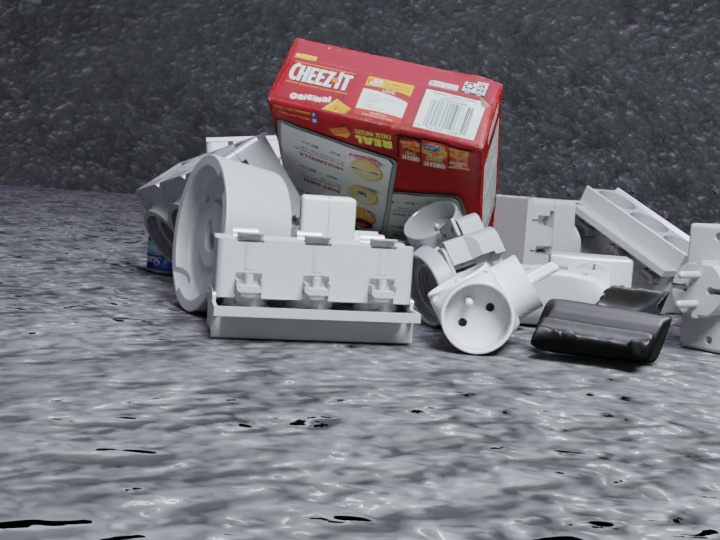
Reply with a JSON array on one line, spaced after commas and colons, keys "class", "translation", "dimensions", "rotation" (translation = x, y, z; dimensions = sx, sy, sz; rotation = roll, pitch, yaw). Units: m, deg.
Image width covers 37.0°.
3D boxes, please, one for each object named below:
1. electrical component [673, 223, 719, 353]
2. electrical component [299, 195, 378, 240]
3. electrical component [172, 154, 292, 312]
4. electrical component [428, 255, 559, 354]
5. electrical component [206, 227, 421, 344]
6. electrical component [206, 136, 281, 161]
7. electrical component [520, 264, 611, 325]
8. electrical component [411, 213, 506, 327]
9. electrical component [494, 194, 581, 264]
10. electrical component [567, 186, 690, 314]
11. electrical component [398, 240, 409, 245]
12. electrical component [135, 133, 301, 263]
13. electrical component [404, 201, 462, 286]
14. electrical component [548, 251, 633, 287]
[{"class": "electrical component", "translation": [0.231, 0.012, 0.702], "dimensions": [0.076, 0.083, 0.047], "rotation": [0, 6, -37]}, {"class": "electrical component", "translation": [-0.007, -0.010, 0.771], "dimensions": [0.076, 0.083, 0.047], "rotation": [3, 5, -4]}, {"class": "electrical component", "translation": [-0.084, -0.022, 0.743], "dimensions": [0.060, 0.108, 0.108], "rotation": [8, 3, -27]}, {"class": "electrical component", "translation": [0.086, 0.016, 0.666], "dimensions": [0.079, 0.044, 0.077], "rotation": [-29, 3, 5]}, {"class": "electrical component", "translation": [-0.030, 0.009, 0.660], "dimensions": [0.121, 0.063, 0.079], "rotation": [3, 5, -11]}, {"class": "electrical component", "translation": [-0.052, -0.075, 1.028], "dimensions": [0.186, 0.060, 0.105], "rotation": [-3, -26, -10]}, {"class": "electrical component", "translation": [0.143, 0.018, 0.795], "dimensions": [0.077, 0.043, 0.079], "rotation": [5, 6, 10]}, {"class": "electrical component", "translation": [0.067, 0.006, 0.742], "dimensions": [0.057, 0.078, 0.058], "rotation": [-18, -11, -23]}, {"class": "electrical component", "translation": [0.128, -0.024, 0.988], "dimensions": [0.062, 0.089, 0.150], "rotation": [1, 6, -30]}, {"class": "electrical component", "translation": [0.241, -0.017, 0.942], "dimensions": [0.079, 0.063, 0.121], "rotation": [0, 31, -37]}, {"class": "electrical component", "translation": [0.000, 0.000, 0.844], "dimensions": [0.080, 0.051, 0.080], "rotation": [4, 5, 0]}, {"class": "electrical component", "translation": [-0.114, -0.046, 0.871], "dimensions": [0.062, 0.089, 0.150], "rotation": [-38, 17, -30]}, {"class": "electrical component", "translation": [0.054, 0.001, 0.803], "dimensions": [0.079, 0.077, 0.043], "rotation": [-34, 31, -4]}, {"class": "electrical component", "translation": [0.183, 0.013, 0.860], "dimensions": [0.066, 0.047, 0.077], "rotation": [5, 5, 8]}]
